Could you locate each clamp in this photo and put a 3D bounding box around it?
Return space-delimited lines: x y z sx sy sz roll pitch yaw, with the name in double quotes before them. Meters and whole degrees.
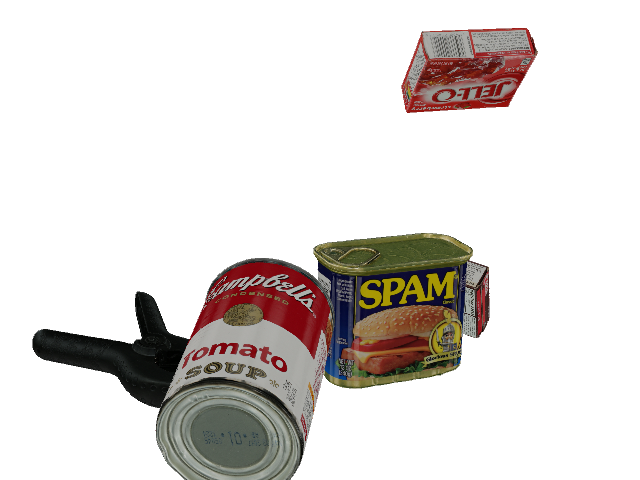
"clamp" -0.135 0.090 0.871 0.172 0.039 0.120 22 36 27

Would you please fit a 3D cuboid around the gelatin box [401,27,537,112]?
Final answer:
"gelatin box" 0.115 -0.132 0.832 0.089 0.030 0.073 -4 -25 -11

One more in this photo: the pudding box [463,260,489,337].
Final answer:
"pudding box" 0.129 0.052 1.176 0.114 0.039 0.090 18 -38 23

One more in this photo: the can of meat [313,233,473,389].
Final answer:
"can of meat" 0.047 0.045 0.704 0.102 0.084 0.057 -5 18 -22

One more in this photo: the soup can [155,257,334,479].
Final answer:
"soup can" -0.034 0.063 0.505 0.068 0.068 0.102 0 30 10
